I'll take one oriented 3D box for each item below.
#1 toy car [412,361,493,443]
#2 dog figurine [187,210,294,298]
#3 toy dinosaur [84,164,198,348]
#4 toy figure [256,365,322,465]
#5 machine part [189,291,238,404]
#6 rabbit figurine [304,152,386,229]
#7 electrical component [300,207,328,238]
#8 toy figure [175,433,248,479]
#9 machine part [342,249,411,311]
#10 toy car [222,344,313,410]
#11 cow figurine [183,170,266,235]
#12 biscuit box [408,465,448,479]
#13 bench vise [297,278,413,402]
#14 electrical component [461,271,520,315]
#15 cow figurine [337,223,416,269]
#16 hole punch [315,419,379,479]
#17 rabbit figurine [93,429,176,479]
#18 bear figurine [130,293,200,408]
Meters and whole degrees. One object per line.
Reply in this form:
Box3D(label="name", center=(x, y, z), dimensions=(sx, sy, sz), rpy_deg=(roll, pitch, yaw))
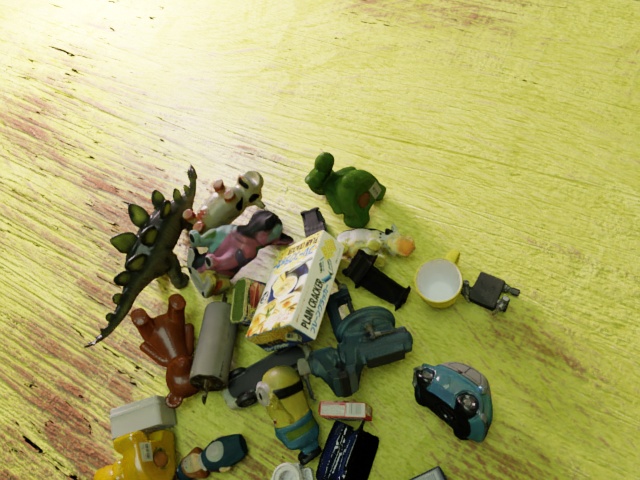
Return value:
Box3D(label="toy car", center=(0.248, 0.274, 0.962), dimensions=(0.103, 0.109, 0.162), rpy_deg=(-35, 48, -27))
Box3D(label="dog figurine", center=(-0.171, 0.021, 1.185), dimensions=(0.219, 0.191, 0.109), rpy_deg=(-19, 54, -32))
Box3D(label="toy dinosaur", center=(-0.369, 0.026, 1.178), dimensions=(0.105, 0.198, 0.471), rpy_deg=(8, 67, 22))
Box3D(label="toy figure", center=(-0.053, 0.321, 1.002), dimensions=(0.089, 0.082, 0.180), rpy_deg=(-31, 93, -40))
Box3D(label="machine part", center=(-0.213, 0.215, 1.096), dimensions=(0.079, 0.079, 0.243), rpy_deg=(-6, 51, 13))
Box3D(label="rabbit figurine", center=(0.029, -0.114, 1.172), dimensions=(0.170, 0.159, 0.121), rpy_deg=(24, 84, 39))
Box3D(label="electrical component", center=(-0.002, -0.004, 1.161), dimensions=(0.048, 0.074, 0.119), rpy_deg=(-17, 66, 7))
Box3D(label="toy figure", center=(-0.217, 0.423, 1.041), dimensions=(0.154, 0.057, 0.064), rpy_deg=(-25, 24, 5))
Box3D(label="machine part", center=(0.117, 0.081, 1.081), dimensions=(0.139, 0.039, 0.084), rpy_deg=(37, 118, 4))
Box3D(label="toy car", center=(-0.103, 0.269, 1.078), dimensions=(0.202, 0.056, 0.074), rpy_deg=(-29, 56, 0))
Box3D(label="cow figurine", center=(-0.202, -0.079, 1.219), dimensions=(0.195, 0.127, 0.086), rpy_deg=(-47, 64, -5))
Box3D(label="biscuit box", center=(0.130, 0.458, 0.925), dimensions=(0.203, 0.062, 0.059), rpy_deg=(-26, 62, 3))
Box3D(label="bench vise", center=(0.052, 0.179, 1.038), dimensions=(0.224, 0.128, 0.241), rpy_deg=(-24, 41, 3))
Box3D(label="electrical component", center=(0.324, 0.103, 1.039), dimensions=(0.102, 0.045, 0.078), rpy_deg=(30, 79, 24))
Box3D(label="cow figurine", center=(0.115, 0.007, 1.124), dimensions=(0.167, 0.068, 0.098), rpy_deg=(-5, 27, 12))
Box3D(label="hole punch", center=(0.037, 0.383, 0.960), dimensions=(0.092, 0.115, 0.142), rpy_deg=(16, 71, 30))
Box3D(label="rabbit figurine", center=(-0.365, 0.466, 1.047), dimensions=(0.173, 0.121, 0.162), rpy_deg=(-28, 71, 17))
Box3D(label="bear figurine", center=(-0.301, 0.231, 1.109), dimensions=(0.120, 0.131, 0.196), rpy_deg=(-19, 53, -22))
